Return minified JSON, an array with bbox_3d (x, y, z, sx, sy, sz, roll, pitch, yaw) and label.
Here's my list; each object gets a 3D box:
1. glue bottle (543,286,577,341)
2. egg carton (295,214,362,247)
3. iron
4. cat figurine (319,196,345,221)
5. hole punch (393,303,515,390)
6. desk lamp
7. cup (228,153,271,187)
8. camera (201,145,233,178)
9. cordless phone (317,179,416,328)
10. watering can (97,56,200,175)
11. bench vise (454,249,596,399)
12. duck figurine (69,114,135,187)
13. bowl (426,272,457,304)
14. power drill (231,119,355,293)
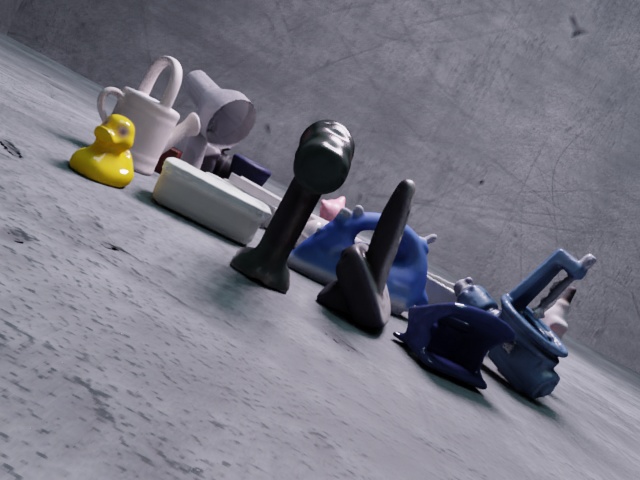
[{"bbox_3d":[0.383,0.155,0.964,0.037,0.173,0.078,27,6,-8],"label":"glue bottle"},{"bbox_3d":[0.010,0.004,1.046,0.151,0.069,0.107,24,7,-37],"label":"egg carton"},{"bbox_3d":[0.075,0.016,0.890,0.259,0.141,0.118,24,7,-36],"label":"iron"},{"bbox_3d":[0.044,-0.047,1.400,0.128,0.118,0.067,27,6,-12],"label":"cat figurine"},{"bbox_3d":[0.163,0.114,0.701,0.109,0.091,0.101,26,6,-21],"label":"hole punch"},{"bbox_3d":[-0.257,-0.240,1.203,0.202,0.213,0.118,31,7,29],"label":"desk lamp"},{"bbox_3d":[-0.161,-0.128,1.270,0.091,0.095,0.118,31,6,25],"label":"cup"},{"bbox_3d":[-0.243,-0.186,1.363,0.137,0.101,0.143,28,6,-5],"label":"camera"},{"bbox_3d":[0.084,0.014,0.736,0.094,0.185,0.148,29,6,7],"label":"cordless phone"},{"bbox_3d":[-0.284,-0.215,0.966,0.100,0.194,0.173,30,6,21],"label":"watering can"},{"bbox_3d":[0.290,0.092,0.846,0.206,0.220,0.122,31,7,28],"label":"bench vise"},{"bbox_3d":[-0.271,-0.121,0.749,0.077,0.086,0.105,28,6,4],"label":"duck figurine"},{"bbox_3d":[0.235,0.123,1.035,0.167,0.075,0.167,28,6,-3],"label":"bowl"},{"bbox_3d":[-0.024,-0.051,0.686,0.076,0.208,0.229,27,6,-7],"label":"power drill"}]
